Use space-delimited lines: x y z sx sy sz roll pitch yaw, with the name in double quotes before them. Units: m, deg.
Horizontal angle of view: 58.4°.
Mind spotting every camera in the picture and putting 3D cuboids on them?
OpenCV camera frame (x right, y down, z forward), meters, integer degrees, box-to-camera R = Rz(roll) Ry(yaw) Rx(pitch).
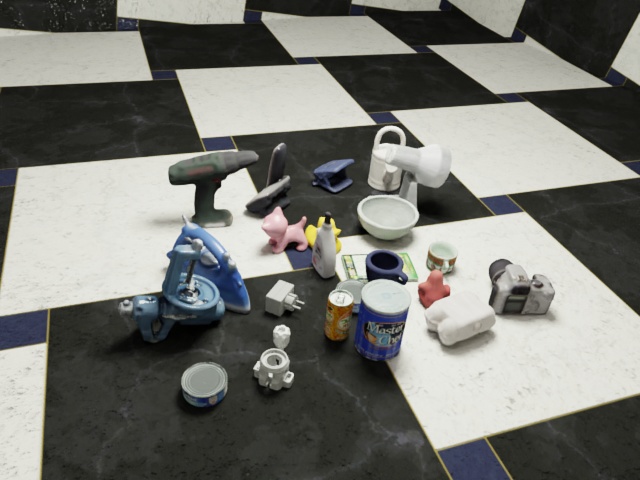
"camera" 0.470 0.100 1.371 0.143 0.101 0.136 1 36 -6

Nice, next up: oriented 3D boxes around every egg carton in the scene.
"egg carton" 0.312 0.174 1.275 0.151 0.069 0.107 -16 41 -27

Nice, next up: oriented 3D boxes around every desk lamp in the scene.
"desk lamp" 0.253 -0.172 1.620 0.203 0.214 0.117 -3 37 -11

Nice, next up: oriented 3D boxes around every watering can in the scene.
"watering can" 0.210 -0.250 1.738 0.101 0.194 0.172 -10 39 -20

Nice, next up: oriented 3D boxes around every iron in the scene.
"iron" -0.244 0.049 1.312 0.257 0.141 0.119 32 44 32

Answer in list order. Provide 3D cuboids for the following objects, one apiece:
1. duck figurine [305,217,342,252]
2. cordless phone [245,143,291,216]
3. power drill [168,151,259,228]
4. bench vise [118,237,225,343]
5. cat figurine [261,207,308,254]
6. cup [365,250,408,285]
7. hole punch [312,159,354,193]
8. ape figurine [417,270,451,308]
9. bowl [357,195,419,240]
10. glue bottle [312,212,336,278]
"duck figurine" 0.011 -0.021 1.489 0.104 0.086 0.078 24 40 24
"cordless phone" -0.140 -0.169 1.588 0.094 0.185 0.148 18 38 18
"power drill" -0.277 -0.138 1.507 0.230 0.208 0.075 -4 37 -13
"bench vise" -0.294 0.106 1.160 0.208 0.220 0.121 -25 46 -35
"cat figurine" -0.093 -0.030 1.460 0.128 0.118 0.067 -8 38 -18
"cup" 0.157 0.091 1.347 0.092 0.095 0.117 -26 46 -36
"hole punch" 0.039 -0.209 1.746 0.100 0.091 0.109 28 41 28
"ape figurine" 0.268 0.110 1.338 0.077 0.092 0.076 15 37 13
"bowl" 0.181 -0.050 1.561 0.167 0.075 0.167 4 36 -2
"glue bottle" 0.013 0.005 1.379 0.037 0.173 0.078 -15 40 -25
